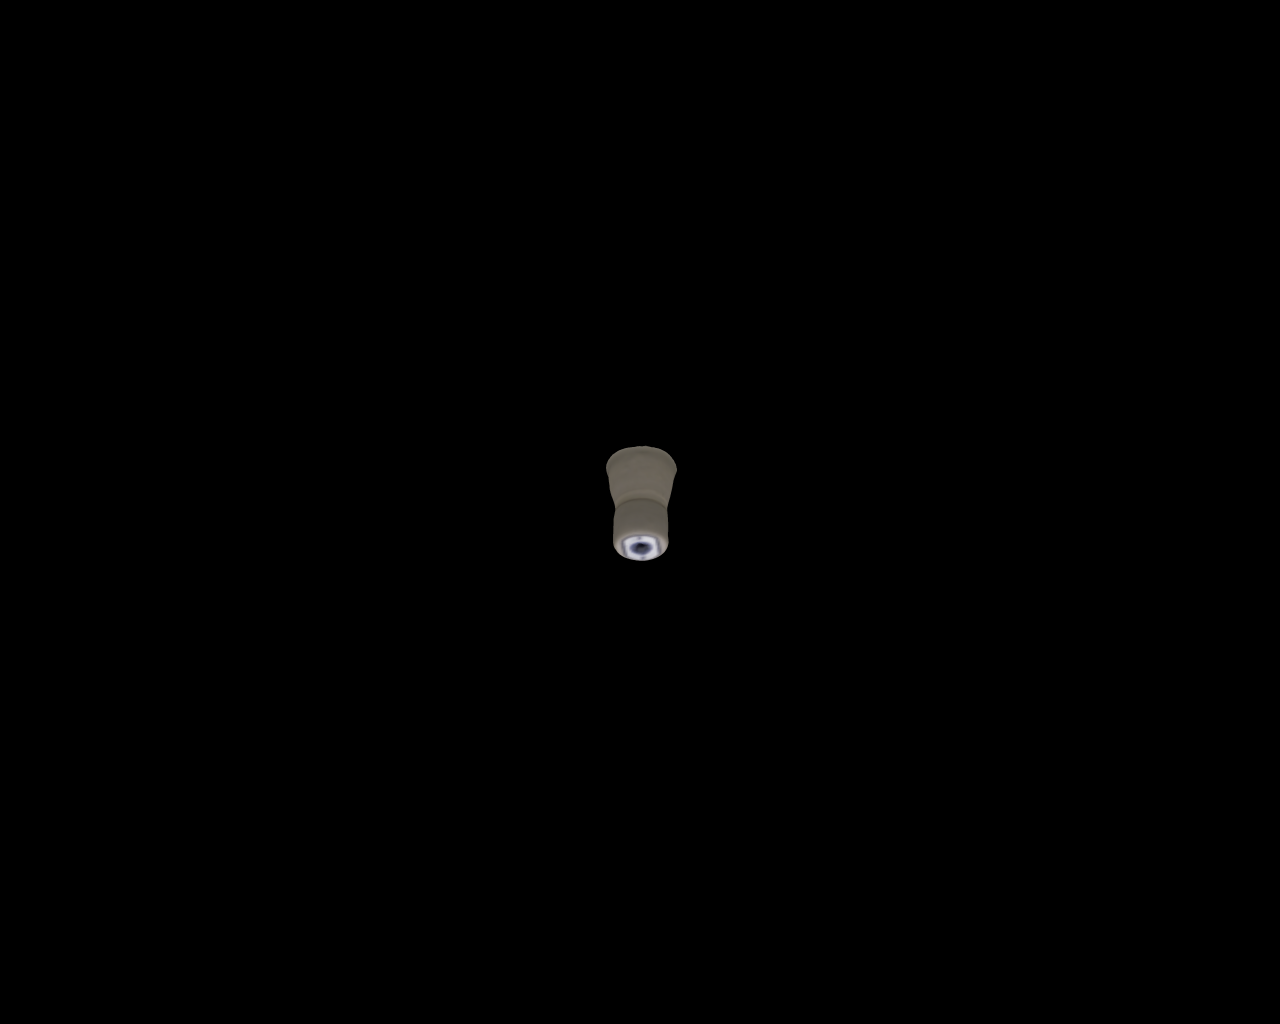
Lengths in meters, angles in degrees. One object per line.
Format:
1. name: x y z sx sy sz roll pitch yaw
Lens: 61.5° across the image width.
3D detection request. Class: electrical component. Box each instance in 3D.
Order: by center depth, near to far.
1. electrical component: 0.001 -0.003 0.650 0.044 0.065 0.044 0 -36 0
